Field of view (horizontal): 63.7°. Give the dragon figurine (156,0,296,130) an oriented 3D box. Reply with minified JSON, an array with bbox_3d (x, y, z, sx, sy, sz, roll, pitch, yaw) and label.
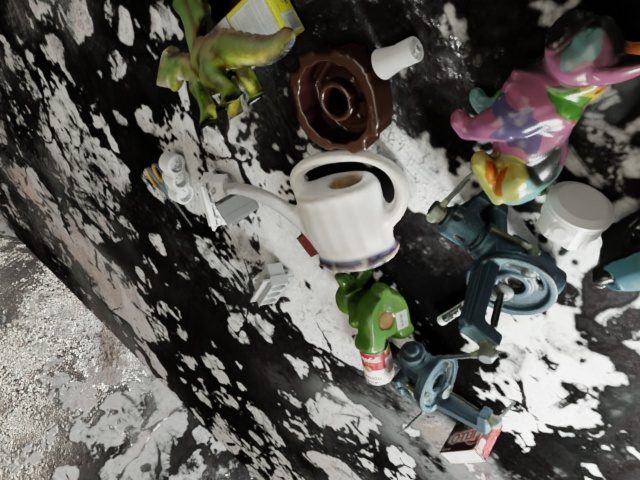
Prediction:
[{"bbox_3d":[-0.181,-0.326,0.840,0.406,0.124,0.242,-22,95,54],"label":"dragon figurine"}]

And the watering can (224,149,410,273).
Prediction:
[{"bbox_3d":[0.003,-0.047,0.926,0.346,0.106,0.221,-7,115,29],"label":"watering can"}]
